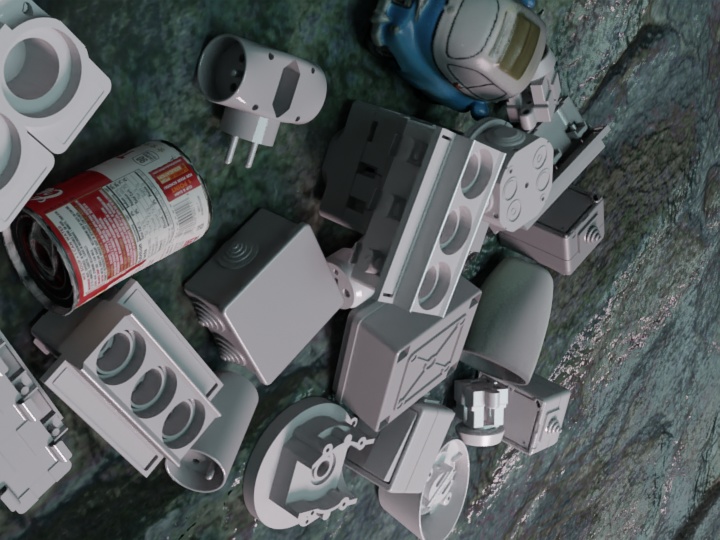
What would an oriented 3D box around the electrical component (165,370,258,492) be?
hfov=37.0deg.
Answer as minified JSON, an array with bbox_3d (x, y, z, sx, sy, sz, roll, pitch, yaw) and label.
[{"bbox_3d":[-0.112,0.122,0.759,0.079,0.043,0.077,-47,-165,38],"label":"electrical component"}]

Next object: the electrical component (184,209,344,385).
[{"bbox_3d":[-0.067,0.017,0.760,0.099,0.048,0.099,-47,140,-22],"label":"electrical component"}]

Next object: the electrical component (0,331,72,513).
[{"bbox_3d":[-0.215,0.079,0.601,0.078,0.063,0.121,-45,139,-25],"label":"electrical component"}]

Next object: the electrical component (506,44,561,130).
[{"bbox_3d":[0.145,-0.162,0.917,0.055,0.048,0.066,69,34,-42],"label":"electrical component"}]

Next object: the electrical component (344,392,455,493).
[{"bbox_3d":[0.033,0.140,0.943,0.061,0.062,0.096,17,97,-54],"label":"electrical component"}]

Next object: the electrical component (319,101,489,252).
[{"bbox_3d":[0.043,-0.070,0.835,0.150,0.062,0.089,6,105,-52],"label":"electrical component"}]

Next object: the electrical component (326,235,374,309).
[{"bbox_3d":[0.000,0.000,0.836,0.055,0.045,0.045,-33,133,-35],"label":"electrical component"}]

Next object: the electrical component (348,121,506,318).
[{"bbox_3d":[0.044,-0.036,0.747,0.079,0.063,0.121,12,101,-53],"label":"electrical component"}]

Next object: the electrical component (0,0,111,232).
[{"bbox_3d":[-0.205,-0.066,0.532,0.150,0.062,0.089,-56,143,-11],"label":"electrical component"}]

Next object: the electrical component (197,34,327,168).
[{"bbox_3d":[-0.068,-0.105,0.694,0.077,0.043,0.079,6,105,-52],"label":"electrical component"}]

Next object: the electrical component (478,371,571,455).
[{"bbox_3d":[0.166,0.138,1.076,0.061,0.096,0.061,-10,118,-48],"label":"electrical component"}]

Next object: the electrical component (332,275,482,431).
[{"bbox_3d":[0.038,0.060,0.885,0.109,0.056,0.108,-33,150,-36],"label":"electrical component"}]

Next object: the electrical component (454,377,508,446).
[{"bbox_3d":[0.116,0.137,1.039,0.048,0.066,0.055,-3,100,-19],"label":"electrical component"}]

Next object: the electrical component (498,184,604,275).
[{"bbox_3d":[0.181,-0.040,0.993,0.062,0.096,0.061,-44,142,-25],"label":"electrical component"}]

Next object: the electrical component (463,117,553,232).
[{"bbox_3d":[0.106,-0.071,0.813,0.080,0.051,0.080,-28,130,-39],"label":"electrical component"}]

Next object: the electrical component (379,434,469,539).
[{"bbox_3d":[0.066,0.201,1.016,0.099,0.064,0.099,-28,130,-39],"label":"electrical component"}]

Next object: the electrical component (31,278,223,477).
[{"bbox_3d":[-0.147,0.065,0.677,0.078,0.063,0.121,-51,141,-18],"label":"electrical component"}]

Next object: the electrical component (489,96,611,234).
[{"bbox_3d":[0.152,-0.095,0.946,0.121,0.079,0.063,-45,109,-25],"label":"electrical component"}]
